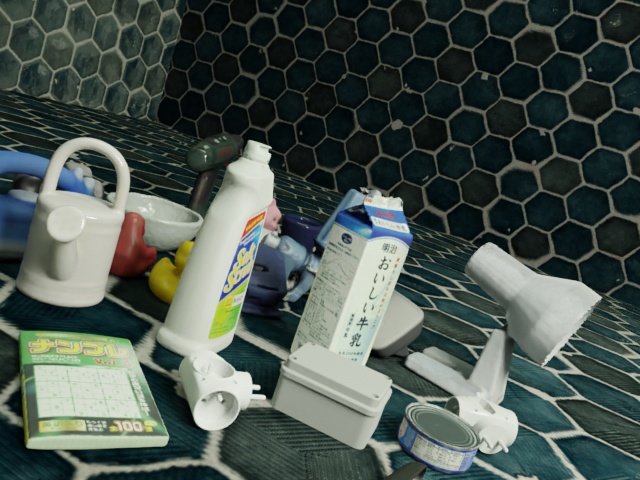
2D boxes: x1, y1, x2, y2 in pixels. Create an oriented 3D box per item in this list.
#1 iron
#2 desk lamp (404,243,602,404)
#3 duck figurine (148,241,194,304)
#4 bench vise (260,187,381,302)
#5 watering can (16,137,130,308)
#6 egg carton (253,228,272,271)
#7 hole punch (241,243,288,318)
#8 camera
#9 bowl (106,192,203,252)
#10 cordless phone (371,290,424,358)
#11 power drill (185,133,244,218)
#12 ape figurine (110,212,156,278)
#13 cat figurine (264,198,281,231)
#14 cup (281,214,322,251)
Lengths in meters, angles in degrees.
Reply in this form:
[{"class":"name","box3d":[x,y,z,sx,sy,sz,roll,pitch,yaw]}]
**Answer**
[{"class":"iron","box3d":[-0.395,-0.055,0.788,0.118,0.141,0.259,26,13,35]},{"class":"desk lamp","box3d":[0.253,0.125,0.799,0.202,0.213,0.118,25,13,31]},{"class":"duck figurine","box3d":[-0.189,0.042,0.804,0.104,0.086,0.078,26,13,32]},{"class":"bench vise","box3d":[0.015,0.008,0.964,0.208,0.220,0.121,10,14,-39]},{"class":"watering can","box3d":[-0.285,-0.024,0.681,0.101,0.194,0.172,10,14,-37]},{"class":"egg carton","box3d":[-0.150,0.005,1.101,0.150,0.069,0.107,21,11,10]},{"class":"hole punch","box3d":[-0.102,0.056,0.868,0.109,0.091,0.101,14,12,-22]},{"class":"camera","box3d":[-0.427,-0.076,0.952,0.144,0.101,0.136,11,13,-34]},{"class":"bowl","box3d":[-0.290,-0.023,0.989,0.167,0.075,0.167,18,11,-3]},{"class":"cordless phone","box3d":[0.103,0.074,0.875,0.094,0.185,0.147,10,14,-39]},{"class":"power drill","box3d":[-0.249,-0.145,1.305,0.075,0.208,0.230,20,11,7]},{"class":"ape figurine","box3d":[-0.276,0.004,0.832,0.077,0.092,0.076,20,11,8]},{"class":"cat figurine","box3d":[-0.133,-0.038,1.214,0.067,0.118,0.128,27,13,36]},{"class":"cup","box3d":[-0.042,0.001,1.234,0.091,0.095,0.118,23,12,22]}]
